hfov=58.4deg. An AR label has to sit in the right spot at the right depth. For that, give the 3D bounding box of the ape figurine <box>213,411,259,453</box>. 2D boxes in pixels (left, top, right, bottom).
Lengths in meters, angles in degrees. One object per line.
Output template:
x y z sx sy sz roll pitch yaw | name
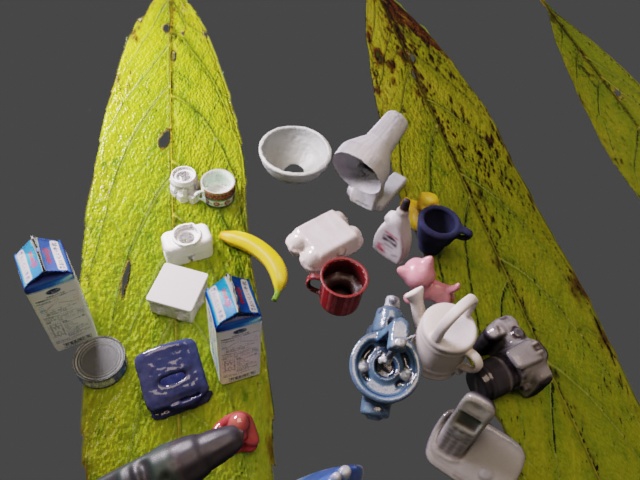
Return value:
-0.132 0.302 0.907 0.077 0.092 0.076 24 52 12 | ape figurine

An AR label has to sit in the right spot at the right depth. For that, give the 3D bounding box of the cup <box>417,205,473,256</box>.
0.255 -0.008 1.208 0.117 0.095 0.092 18 51 6 | cup

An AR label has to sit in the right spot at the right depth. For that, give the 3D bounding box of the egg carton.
0.011 0.004 1.180 0.151 0.069 0.107 -29 61 -27 | egg carton

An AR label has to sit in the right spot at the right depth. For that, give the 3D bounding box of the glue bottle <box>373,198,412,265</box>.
0.156 -0.025 1.157 0.078 0.173 0.037 32 54 17 | glue bottle

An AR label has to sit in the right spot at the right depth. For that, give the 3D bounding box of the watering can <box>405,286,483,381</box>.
0.217 0.157 1.007 0.172 0.194 0.101 27 53 13 | watering can

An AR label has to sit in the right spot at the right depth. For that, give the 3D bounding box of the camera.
0.328 0.219 1.033 0.137 0.101 0.143 -18 56 -21 | camera

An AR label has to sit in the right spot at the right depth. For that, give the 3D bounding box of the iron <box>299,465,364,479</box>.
-0.022 0.389 0.820 0.259 0.141 0.118 -32 62 -29 | iron

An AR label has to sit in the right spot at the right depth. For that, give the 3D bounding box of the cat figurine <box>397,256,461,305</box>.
0.211 0.081 1.116 0.127 0.118 0.067 22 52 10 | cat figurine

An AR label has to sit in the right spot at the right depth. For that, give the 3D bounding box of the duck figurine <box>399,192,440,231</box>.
0.228 -0.072 1.261 0.104 0.086 0.078 30 54 16 | duck figurine

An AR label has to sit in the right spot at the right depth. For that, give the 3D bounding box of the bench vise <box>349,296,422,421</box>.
0.106 0.171 0.963 0.121 0.220 0.207 -2 52 -10 | bench vise

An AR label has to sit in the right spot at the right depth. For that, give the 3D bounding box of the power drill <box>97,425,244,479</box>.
-0.213 0.342 0.788 0.230 0.208 0.075 -18 56 -21 | power drill

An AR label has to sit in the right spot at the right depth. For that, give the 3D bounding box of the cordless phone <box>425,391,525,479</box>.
0.255 0.314 0.892 0.147 0.185 0.094 25 53 12 | cordless phone

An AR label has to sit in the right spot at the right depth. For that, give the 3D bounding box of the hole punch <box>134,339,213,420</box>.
-0.241 0.230 0.949 0.109 0.091 0.101 -17 56 -20 | hole punch

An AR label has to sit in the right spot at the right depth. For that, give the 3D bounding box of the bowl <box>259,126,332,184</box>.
-0.059 -0.183 1.316 0.167 0.075 0.167 4 51 -5 | bowl

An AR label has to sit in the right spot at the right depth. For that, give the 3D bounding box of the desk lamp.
0.116 -0.164 1.236 0.117 0.213 0.203 31 54 16 | desk lamp
